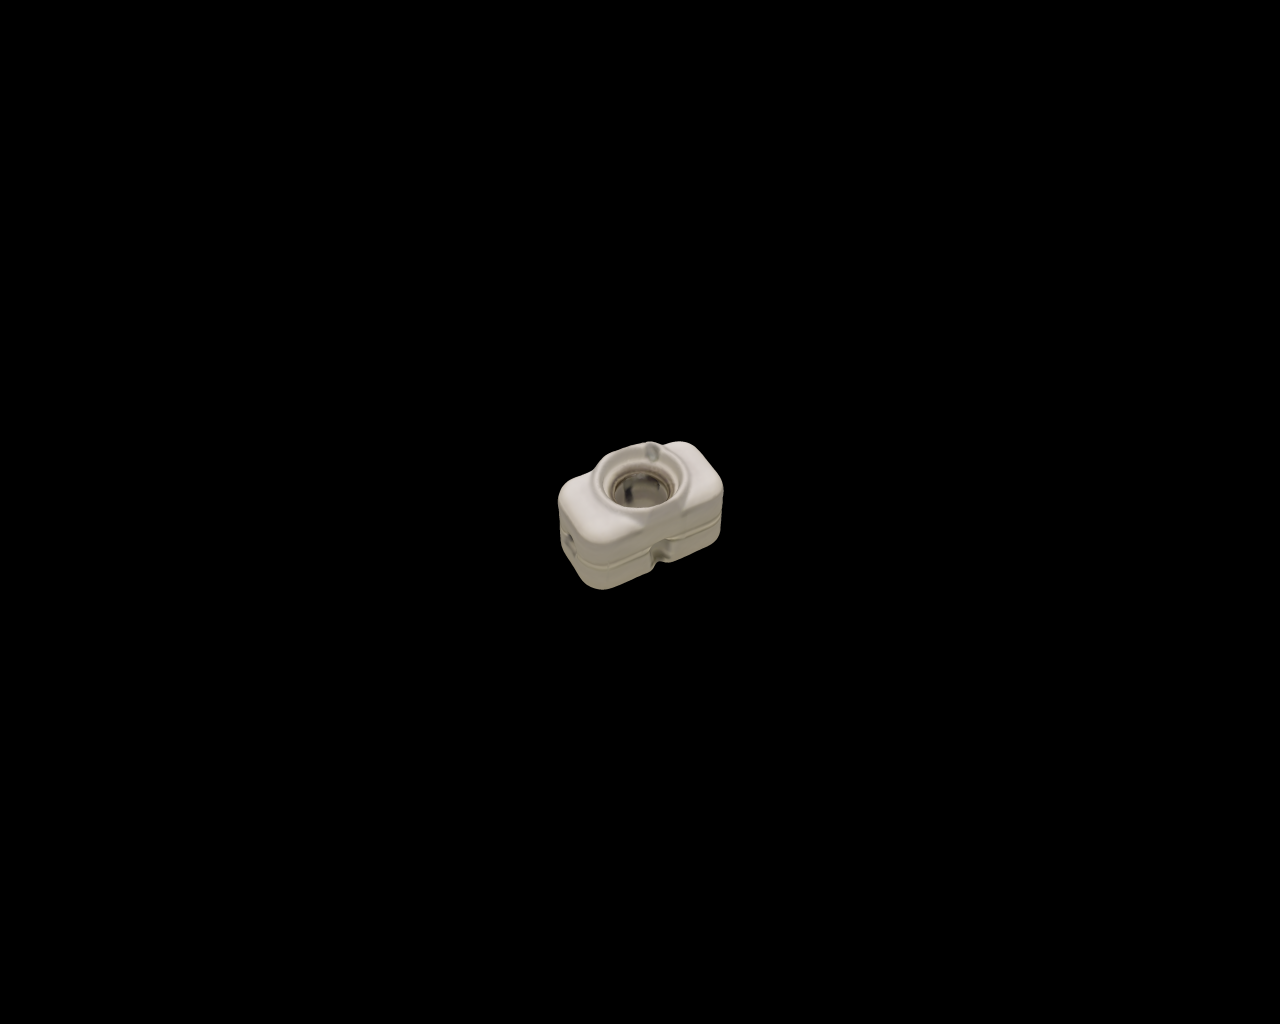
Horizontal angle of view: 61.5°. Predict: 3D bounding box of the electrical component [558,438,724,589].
[{"bbox_3d":[0.001,-0.003,0.650,0.095,0.054,0.059,-22,-38,-18],"label":"electrical component"}]
